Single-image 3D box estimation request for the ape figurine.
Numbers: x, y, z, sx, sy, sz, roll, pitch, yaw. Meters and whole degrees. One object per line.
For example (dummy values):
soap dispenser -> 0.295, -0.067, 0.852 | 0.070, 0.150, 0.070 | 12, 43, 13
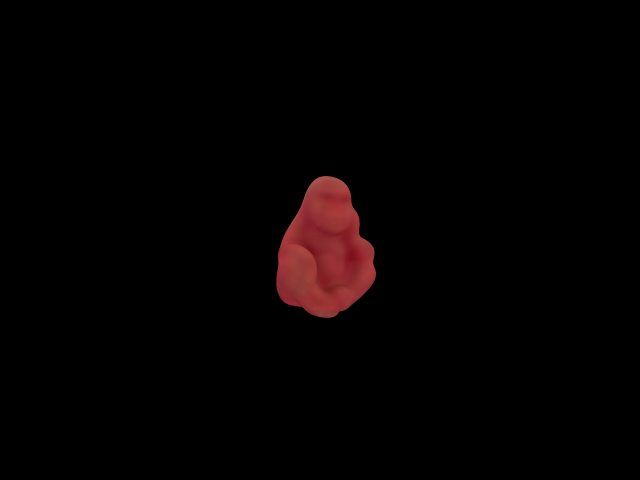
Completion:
ape figurine -> 0.004, 0.001, 0.400 | 0.078, 0.092, 0.076 | -2, 5, -23
